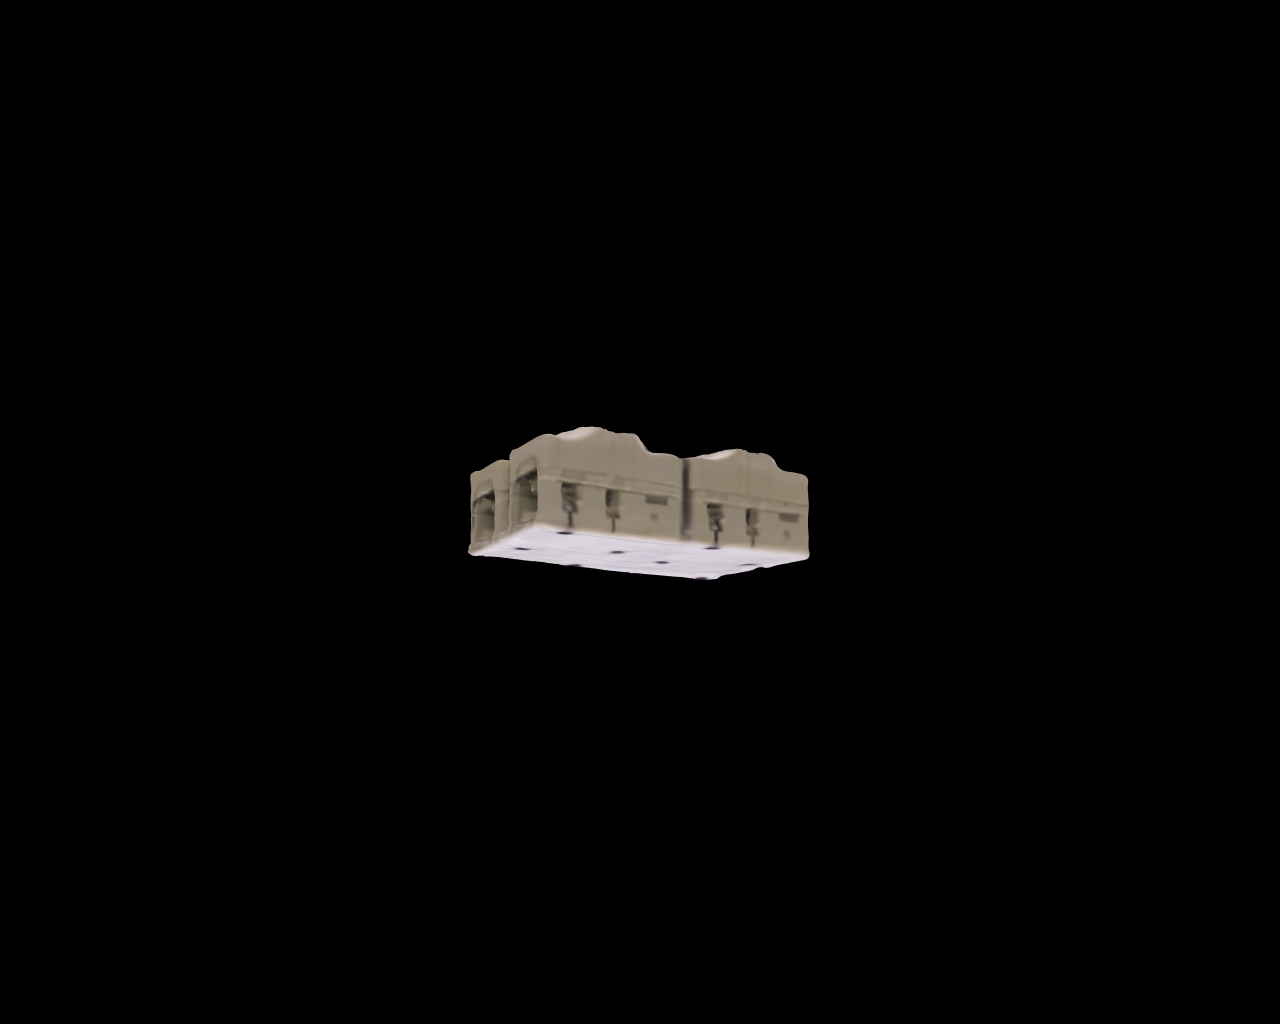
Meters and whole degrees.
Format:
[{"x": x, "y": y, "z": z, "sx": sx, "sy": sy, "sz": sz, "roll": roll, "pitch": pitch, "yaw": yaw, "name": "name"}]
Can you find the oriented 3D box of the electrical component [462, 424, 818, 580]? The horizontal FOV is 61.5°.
[{"x": 0.001, "y": -0.003, "z": 0.650, "sx": 0.186, "sy": 0.060, "sz": 0.105, "roll": 7, "pitch": -14, "yaw": -30, "name": "electrical component"}]
